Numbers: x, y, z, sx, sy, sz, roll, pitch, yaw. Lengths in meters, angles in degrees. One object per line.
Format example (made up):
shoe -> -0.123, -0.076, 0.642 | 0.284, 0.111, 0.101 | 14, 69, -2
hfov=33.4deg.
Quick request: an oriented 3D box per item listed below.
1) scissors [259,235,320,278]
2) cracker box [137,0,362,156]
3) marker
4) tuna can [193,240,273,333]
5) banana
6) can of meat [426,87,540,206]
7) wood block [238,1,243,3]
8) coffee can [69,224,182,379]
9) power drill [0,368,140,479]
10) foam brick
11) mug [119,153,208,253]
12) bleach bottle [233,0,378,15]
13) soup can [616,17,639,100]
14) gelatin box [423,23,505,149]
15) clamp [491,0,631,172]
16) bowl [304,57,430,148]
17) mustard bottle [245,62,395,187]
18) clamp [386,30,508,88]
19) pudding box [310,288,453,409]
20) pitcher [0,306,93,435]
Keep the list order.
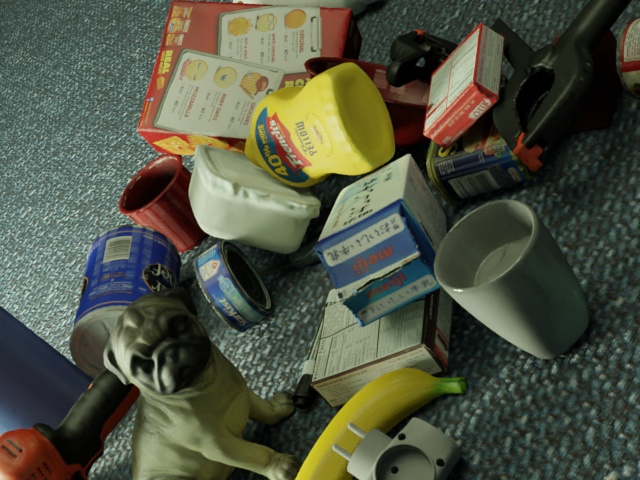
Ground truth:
scissors -> -0.007, 0.001, 1.051 | 0.202, 0.016, 0.096 | -12, 41, 41
cracker box -> -0.074, -0.170, 1.164 | 0.214, 0.072, 0.164 | 7, 73, 17
marker -> 0.001, 0.094, 0.925 | 0.020, 0.020, 0.121 | -15, 40, 37
tuna can -> -0.082, 0.043, 1.016 | 0.034, 0.086, 0.086 | -34, 32, 11
banana -> 0.024, 0.163, 0.798 | 0.197, 0.037, 0.070 | -49, 31, -11
can of meat -> 0.149, -0.087, 0.946 | 0.084, 0.057, 0.102 | -15, 41, 34
wood block -> -0.082, -0.213, 1.325 | 0.090, 0.090, 0.206 | -40, 31, 4
coffee can -> -0.198, 0.066, 1.102 | 0.103, 0.102, 0.140 | -31, 33, 18
power drill -> -0.186, 0.173, 0.919 | 0.057, 0.184, 0.187 | 28, 61, 25
foam brick -> 0.227, -0.139, 0.926 | 0.053, 0.051, 0.078 | -7, 45, 45
mug -> -0.177, -0.037, 1.223 | 0.117, 0.081, 0.093 | -14, 41, 38
bleach bottle -> -0.008, -0.328, 1.413 | 0.251, 0.068, 0.102 | 10, 58, 50
soup can -> 0.296, -0.149, 0.844 | 0.102, 0.068, 0.068 | 2, 52, 49
gelatin box -> 0.125, -0.132, 0.918 | 0.073, 0.030, 0.089 | -46, 23, 43
clamp -> 0.185, -0.142, 0.887 | 0.165, 0.036, 0.210 | -16, 43, 52
bowl -> 0.057, -0.131, 1.052 | 0.162, 0.161, 0.055 | -127, 47, -59
mustard bottle -> -0.015, -0.099, 1.004 | 0.058, 0.096, 0.192 | -33, 13, -33
clamp -> 0.105, -0.179, 1.074 | 0.171, 0.120, 0.039 | -125, 46, -62
pudding box -> 0.051, 0.080, 0.869 | 0.114, 0.039, 0.090 | -25, 35, 30
pitcher -> -0.342, 0.133, 1.045 | 0.145, 0.242, 0.149 | -31, 27, 24
